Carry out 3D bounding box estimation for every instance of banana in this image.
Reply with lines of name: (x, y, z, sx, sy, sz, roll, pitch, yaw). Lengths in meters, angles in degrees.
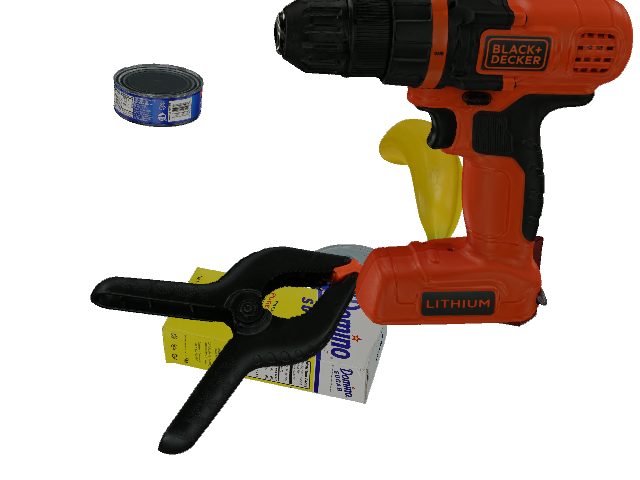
banana: (0.074, -0.054, 0.802, 0.037, 0.070, 0.198, 26, 24, -18)

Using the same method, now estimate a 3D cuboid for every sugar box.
sugar box: (-0.036, 0.078, 0.907, 0.176, 0.048, 0.093, 8, 36, 11)

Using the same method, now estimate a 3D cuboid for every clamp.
clamp: (-0.057, 0.045, 0.678, 0.171, 0.120, 0.039, -30, -13, -22)

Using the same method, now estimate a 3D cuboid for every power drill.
power drill: (0.063, -0.044, 0.575, 0.184, 0.188, 0.057, 0, 31, -7)

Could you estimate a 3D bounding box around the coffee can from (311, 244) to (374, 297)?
coffee can: (0.037, 0.088, 1.516, 0.103, 0.140, 0.103, -1, 21, 0)

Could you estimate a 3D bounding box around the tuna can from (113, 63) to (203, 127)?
tuna can: (-0.156, -0.140, 1.029, 0.086, 0.034, 0.086, 5, 28, -3)

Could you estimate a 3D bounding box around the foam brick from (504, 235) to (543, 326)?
foam brick: (0.171, 0.034, 0.985, 0.053, 0.078, 0.051, 9, 15, 27)
